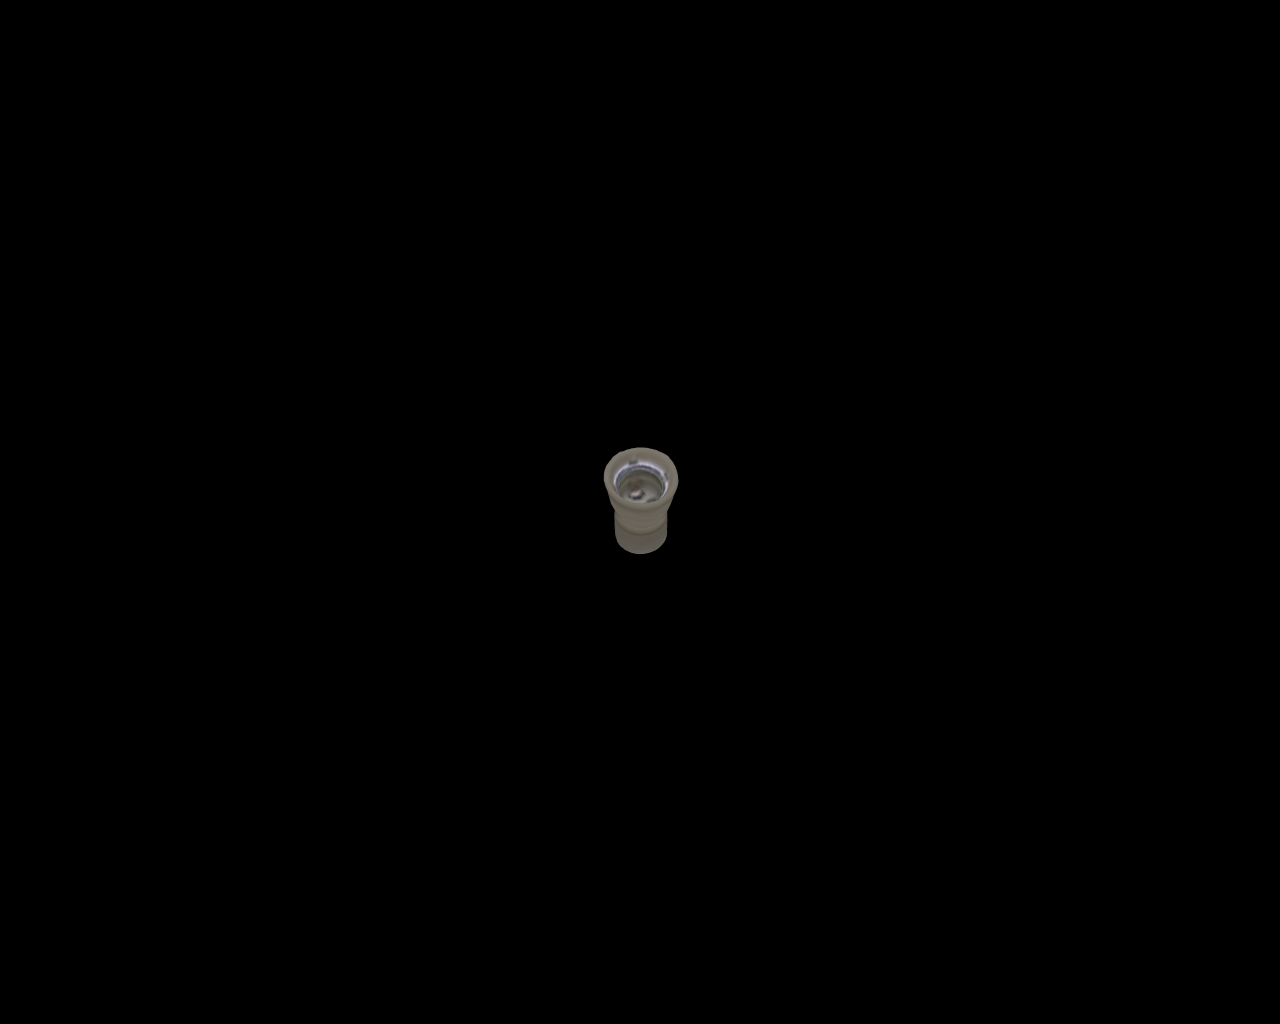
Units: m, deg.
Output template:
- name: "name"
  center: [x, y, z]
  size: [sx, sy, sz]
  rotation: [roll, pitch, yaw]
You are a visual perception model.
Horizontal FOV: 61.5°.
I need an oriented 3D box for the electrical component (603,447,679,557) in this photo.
- name: "electrical component"
  center: [0.001, -0.003, 0.650]
  size: [0.044, 0.044, 0.065]
  rotation: [0, -36, 0]
